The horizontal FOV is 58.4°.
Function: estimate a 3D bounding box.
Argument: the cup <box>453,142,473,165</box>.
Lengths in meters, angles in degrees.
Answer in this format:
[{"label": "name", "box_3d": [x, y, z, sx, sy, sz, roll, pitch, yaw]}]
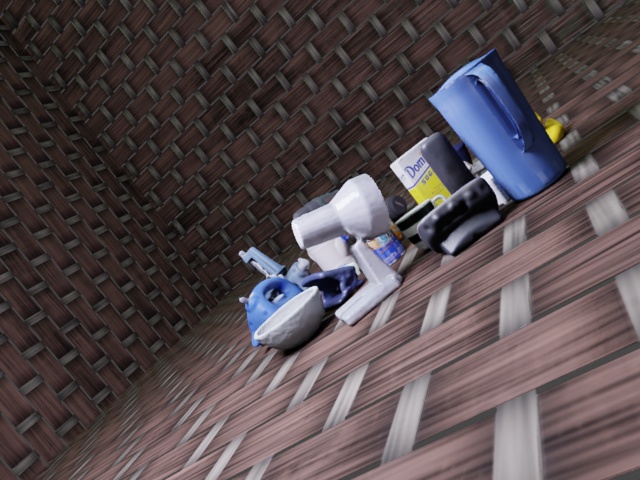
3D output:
[{"label": "cup", "box_3d": [0.361, -0.195, 1.501, 0.091, 0.095, 0.118, -37, 5, 14]}]

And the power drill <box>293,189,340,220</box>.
[{"label": "power drill", "box_3d": [0.046, -0.056, 1.836, 0.230, 0.208, 0.075, -42, 6, -35]}]

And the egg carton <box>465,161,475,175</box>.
[{"label": "egg carton", "box_3d": [0.315, -0.134, 1.425, 0.150, 0.069, 0.107, -33, 7, 46]}]

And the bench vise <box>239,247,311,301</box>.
[{"label": "bench vise", "box_3d": [-0.119, 0.088, 1.629, 0.207, 0.220, 0.121, -36, 5, 17]}]

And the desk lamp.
[{"label": "desk lamp", "box_3d": [0.061, 0.012, 1.064, 0.203, 0.213, 0.118, -39, 5, -10]}]

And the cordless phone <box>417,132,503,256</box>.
[{"label": "cordless phone", "box_3d": [0.210, -0.079, 0.989, 0.147, 0.185, 0.094, -38, 5, 1]}]

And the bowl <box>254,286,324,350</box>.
[{"label": "bowl", "box_3d": [-0.050, 0.174, 1.187, 0.167, 0.075, 0.167, -38, 5, 4]}]

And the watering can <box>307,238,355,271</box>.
[{"label": "watering can", "box_3d": [0.016, 0.004, 1.580, 0.172, 0.194, 0.101, -35, 6, 29]}]

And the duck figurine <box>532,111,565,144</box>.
[{"label": "duck figurine", "box_3d": [0.459, -0.234, 1.207, 0.105, 0.086, 0.077, -41, 6, -27]}]

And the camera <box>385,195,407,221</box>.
[{"label": "camera", "box_3d": [0.184, -0.083, 1.722, 0.143, 0.101, 0.136, -42, 6, -35]}]

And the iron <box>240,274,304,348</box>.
[{"label": "iron", "box_3d": [-0.103, 0.150, 1.407, 0.118, 0.141, 0.259, -36, 6, 26]}]

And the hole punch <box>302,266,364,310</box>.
[{"label": "hole punch", "box_3d": [0.027, 0.094, 1.282, 0.101, 0.091, 0.108, -41, 6, -34]}]
